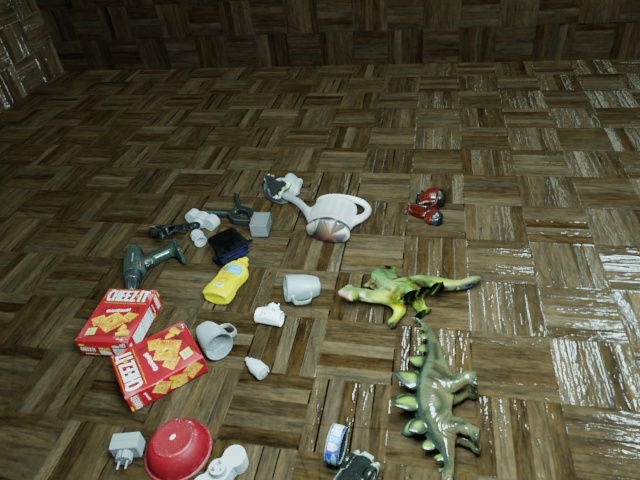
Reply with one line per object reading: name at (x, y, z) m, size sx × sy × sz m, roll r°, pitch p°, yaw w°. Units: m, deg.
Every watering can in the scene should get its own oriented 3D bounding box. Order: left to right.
watering can at (0.006, -0.092, 1.830) m, size 0.348 × 0.101 × 0.230 m, roll 5°, pitch 40°, yaw 13°

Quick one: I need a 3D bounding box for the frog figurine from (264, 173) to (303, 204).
frog figurine at (-0.139, -0.203, 2.020) m, size 0.137 × 0.122 × 0.160 m, roll 0°, pitch 2°, yaw 22°

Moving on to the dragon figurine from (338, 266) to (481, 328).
dragon figurine at (0.247, 0.127, 1.534) m, size 0.412 × 0.120 × 0.246 m, roll -14°, pitch 30°, yaw -23°
